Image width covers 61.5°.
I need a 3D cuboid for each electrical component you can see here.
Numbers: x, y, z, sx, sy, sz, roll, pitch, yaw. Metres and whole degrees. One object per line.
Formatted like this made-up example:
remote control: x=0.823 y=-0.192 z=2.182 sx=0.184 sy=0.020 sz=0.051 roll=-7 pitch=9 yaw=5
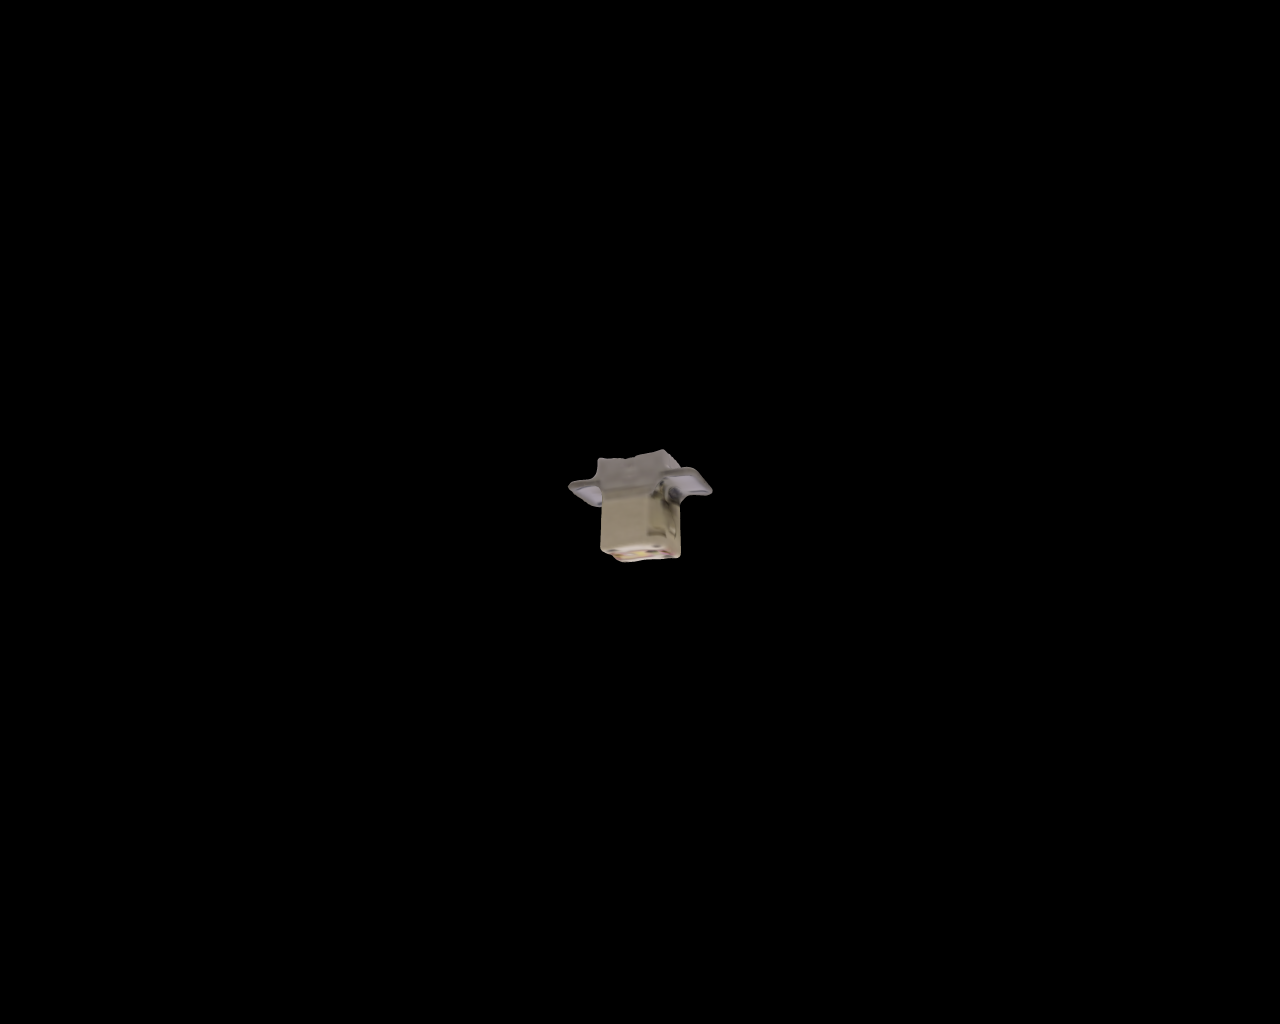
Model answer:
electrical component: x=0.001 y=-0.003 z=0.650 sx=0.081 sy=0.064 sz=0.042 roll=-7 pitch=-19 yaw=20
